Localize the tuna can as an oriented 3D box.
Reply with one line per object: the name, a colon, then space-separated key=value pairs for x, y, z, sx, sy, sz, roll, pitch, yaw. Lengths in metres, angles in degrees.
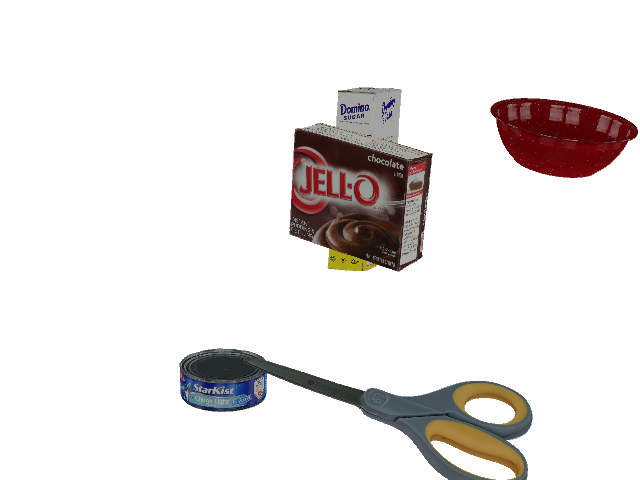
tuna can: x=-0.095 y=0.136 z=1.041 sx=0.086 sy=0.034 sz=0.086 roll=1 pitch=14 yaw=-1

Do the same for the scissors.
scissors: x=0.054 y=0.102 z=0.716 sx=0.202 sy=0.016 sz=0.096 roll=28 pitch=43 yaw=25

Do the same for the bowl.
bowl: x=0.265 y=-0.110 z=1.183 sx=0.162 sy=0.055 sz=0.162 roll=5 pitch=23 yaw=-2

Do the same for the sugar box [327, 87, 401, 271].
sugar box: x=0.044 y=-0.063 z=1.065 sx=0.048 sy=0.176 sz=0.093 roll=5 pitch=11 yaw=20

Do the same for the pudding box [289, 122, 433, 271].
pudding box: x=0.029 y=-0.036 z=0.834 sx=0.114 sy=0.090 sz=0.039 roll=18 pitch=26 yaw=33
